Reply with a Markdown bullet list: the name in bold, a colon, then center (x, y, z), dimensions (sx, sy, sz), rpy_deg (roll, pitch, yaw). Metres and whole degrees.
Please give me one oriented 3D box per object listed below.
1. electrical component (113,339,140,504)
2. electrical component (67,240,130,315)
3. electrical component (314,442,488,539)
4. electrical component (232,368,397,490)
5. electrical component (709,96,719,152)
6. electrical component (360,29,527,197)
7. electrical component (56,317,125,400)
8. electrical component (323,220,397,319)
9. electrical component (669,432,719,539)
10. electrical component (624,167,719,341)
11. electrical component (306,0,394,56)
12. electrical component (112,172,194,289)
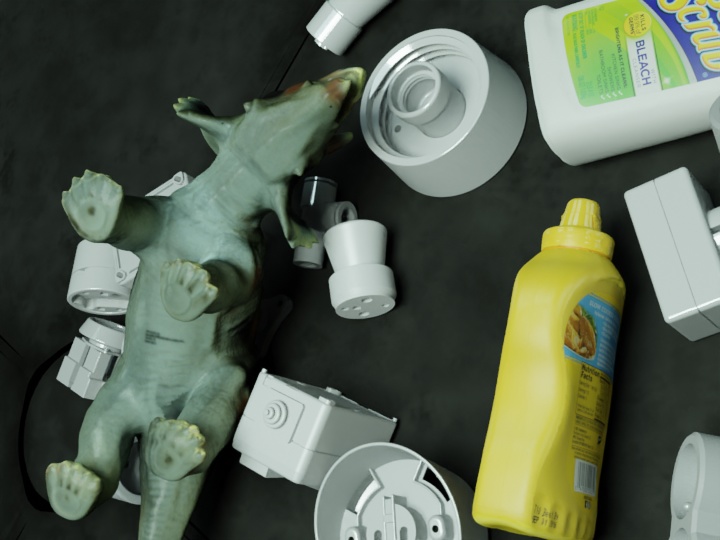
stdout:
- **electrical component**: center (-0.163, 0.102, 0.803), dimensions (0.074, 0.052, 0.138), rpy_deg (-11, 65, 59)
- **electrical component**: center (-0.204, 0.005, 0.864), dimensions (0.055, 0.055, 0.047), rpy_deg (-14, 62, 30)
- **electrical component**: center (0.025, 0.157, 0.644), dimensions (0.099, 0.064, 0.099), rpy_deg (-12, 67, 31)
- **electrical component**: center (-0.033, 0.106, 0.682), dimensions (0.062, 0.096, 0.061), rpy_deg (21, 88, 38)
- **electrical component**: center (0.262, -0.071, 0.562), dimensions (0.138, 0.073, 0.052), rpy_deg (-13, 36, 25)
- **electrical component**: center (0.051, -0.110, 0.725), dimensions (0.108, 0.060, 0.108), rpy_deg (-12, 67, 31)
- **electrical component**: center (-0.203, 0.070, 0.844), dimensions (0.066, 0.048, 0.055), rpy_deg (21, 90, 45)
- **electrical component**: center (0.000, 0.000, 0.730), dimensions (0.045, 0.045, 0.055), rpy_deg (-21, 63, 27)
- **electrical component**: center (0.195, 0.155, 0.536), dimensions (0.074, 0.052, 0.138), rpy_deg (10, 71, 2)
- **electrical component**: center (0.200, -0.015, 0.596), dimensions (0.076, 0.047, 0.083), rpy_deg (-24, 61, 26)
- **electrical component**: center (-0.009, -0.195, 0.810), dimensions (0.065, 0.044, 0.044), rpy_deg (-49, 53, 16)
- **electrical component**: center (-0.136, -0.026, 0.822), dimensions (0.096, 0.061, 0.061), rpy_deg (-29, 59, 23)
